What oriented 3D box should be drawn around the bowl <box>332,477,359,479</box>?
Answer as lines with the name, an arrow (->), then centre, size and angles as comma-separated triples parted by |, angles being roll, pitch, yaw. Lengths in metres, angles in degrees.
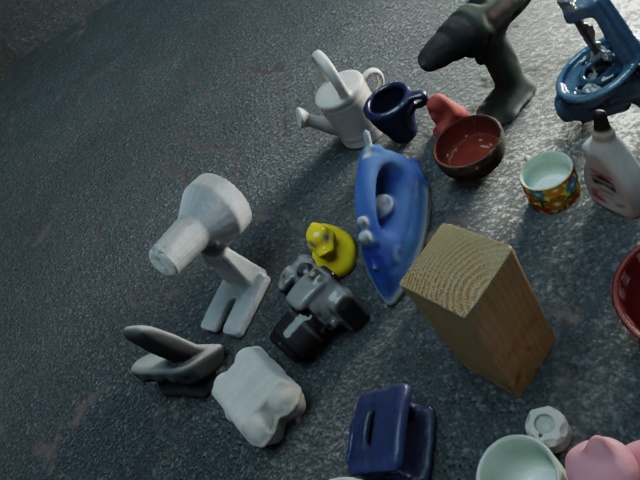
bowl -> 0.036, 0.358, 0.633 | 0.167, 0.075, 0.167 | -20, 46, 22

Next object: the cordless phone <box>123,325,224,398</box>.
cordless phone -> -0.259, 0.177, 0.919 | 0.147, 0.186, 0.094 | -11, 50, 29

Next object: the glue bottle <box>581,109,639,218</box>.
glue bottle -> 0.356, -0.098, 0.705 | 0.037, 0.174, 0.077 | -45, 42, -4

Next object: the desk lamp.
desk lamp -> -0.178, 0.025, 0.965 | 0.117, 0.214, 0.203 | 2, 57, 37

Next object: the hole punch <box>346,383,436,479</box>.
hole punch -> 0.077, 0.237, 0.692 | 0.100, 0.091, 0.108 | -10, 50, 30

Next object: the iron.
iron -> 0.091, -0.042, 0.878 | 0.118, 0.142, 0.258 | -14, 49, 27

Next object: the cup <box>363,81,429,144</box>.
cup -> 0.148, -0.222, 1.021 | 0.117, 0.095, 0.092 | -7, 52, 32

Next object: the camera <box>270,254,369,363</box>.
camera -> -0.024, 0.104, 0.870 | 0.137, 0.101, 0.142 | -48, 42, -7

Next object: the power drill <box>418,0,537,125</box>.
power drill -> 0.264, -0.288, 0.905 | 0.075, 0.209, 0.230 | 27, 74, 46

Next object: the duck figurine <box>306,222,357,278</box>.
duck figurine -> 0.009, 0.003, 0.942 | 0.077, 0.086, 0.104 | -30, 43, 12

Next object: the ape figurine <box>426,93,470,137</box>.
ape figurine -> 0.209, -0.211, 0.969 | 0.076, 0.092, 0.078 | -7, 52, 32

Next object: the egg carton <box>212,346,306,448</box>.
egg carton -> -0.092, 0.227, 0.841 | 0.107, 0.070, 0.149 | -49, 42, -9

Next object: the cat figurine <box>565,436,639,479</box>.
cat figurine -> 0.287, 0.211, 0.538 | 0.127, 0.118, 0.067 | -31, 43, 11

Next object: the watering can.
watering can -> 0.036, -0.263, 1.064 | 0.173, 0.195, 0.100 | -50, 43, -9

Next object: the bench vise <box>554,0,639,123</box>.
bench vise -> 0.407, -0.256, 0.764 | 0.206, 0.220, 0.121 | -14, 49, 27
